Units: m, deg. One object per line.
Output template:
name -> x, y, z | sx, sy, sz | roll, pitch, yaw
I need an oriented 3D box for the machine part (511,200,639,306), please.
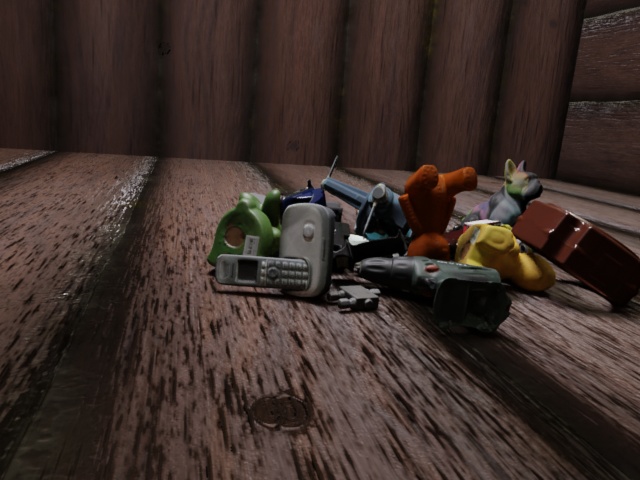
machine part -> 0.463, 0.018, 0.964 | 0.201, 0.087, 0.201 | 32, 8, -9

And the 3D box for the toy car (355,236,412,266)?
toy car -> 0.146, 0.033, 1.040 | 0.202, 0.056, 0.074 | -8, 19, -37

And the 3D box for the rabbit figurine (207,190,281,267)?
rabbit figurine -> -0.120, -0.011, 0.987 | 0.121, 0.159, 0.170 | -2, -5, 17

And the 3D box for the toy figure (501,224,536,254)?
toy figure -> 0.410, 0.017, 1.137 | 0.082, 0.089, 0.180 | 39, 29, 23

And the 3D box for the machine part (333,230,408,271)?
machine part -> 0.081, 0.022, 0.931 | 0.139, 0.039, 0.084 | -14, -28, 3

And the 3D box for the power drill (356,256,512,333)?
power drill -> 0.181, 0.075, 0.827 | 0.232, 0.086, 0.207 | 7, 3, -6

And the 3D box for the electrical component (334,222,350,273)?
electrical component -> -0.002, -0.003, 1.035 | 0.115, 0.058, 0.134 | 14, 28, -9

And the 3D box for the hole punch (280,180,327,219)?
hole punch -> -0.019, -0.054, 1.208 | 0.092, 0.142, 0.116 | 13, 29, 37

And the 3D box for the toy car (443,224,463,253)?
toy car -> 0.317, 0.004, 1.232 | 0.089, 0.053, 0.202 | 30, 23, 30

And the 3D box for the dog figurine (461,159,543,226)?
dog figurine -> 0.452, -0.094, 1.342 | 0.108, 0.219, 0.192 | -1, 14, -39

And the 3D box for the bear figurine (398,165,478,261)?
bear figurine -> 0.203, -0.024, 0.959 | 0.120, 0.195, 0.132 | 3, -9, -19

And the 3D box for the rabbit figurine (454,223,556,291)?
rabbit figurine -> 0.339, 0.047, 0.986 | 0.173, 0.121, 0.162 | 19, 4, 1

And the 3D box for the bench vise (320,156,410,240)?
bench vise -> 0.094, -0.078, 1.124 | 0.241, 0.128, 0.223 | 29, 5, 24

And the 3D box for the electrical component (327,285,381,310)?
electrical component -> 0.061, 0.090, 0.832 | 0.094, 0.021, 0.063 | 0, 13, -28

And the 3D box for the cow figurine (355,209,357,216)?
cow figurine -> 0.157, -0.069, 1.425 | 0.127, 0.085, 0.195 | 0, 10, 5

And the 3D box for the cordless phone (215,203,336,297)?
cordless phone -> -0.070, 0.013, 0.850 | 0.184, 0.146, 0.089 | 3, 0, -2

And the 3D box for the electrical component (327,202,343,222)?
electrical component -> 0.026, -0.060, 1.361 | 0.048, 0.074, 0.119 | 3, 17, -8

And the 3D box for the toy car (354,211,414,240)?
toy car -> 0.167, -0.035, 1.276 | 0.162, 0.109, 0.102 | 0, -15, 36

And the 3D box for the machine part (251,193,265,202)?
machine part -> -0.128, -0.069, 1.340 | 0.079, 0.079, 0.243 | -6, 16, -39
